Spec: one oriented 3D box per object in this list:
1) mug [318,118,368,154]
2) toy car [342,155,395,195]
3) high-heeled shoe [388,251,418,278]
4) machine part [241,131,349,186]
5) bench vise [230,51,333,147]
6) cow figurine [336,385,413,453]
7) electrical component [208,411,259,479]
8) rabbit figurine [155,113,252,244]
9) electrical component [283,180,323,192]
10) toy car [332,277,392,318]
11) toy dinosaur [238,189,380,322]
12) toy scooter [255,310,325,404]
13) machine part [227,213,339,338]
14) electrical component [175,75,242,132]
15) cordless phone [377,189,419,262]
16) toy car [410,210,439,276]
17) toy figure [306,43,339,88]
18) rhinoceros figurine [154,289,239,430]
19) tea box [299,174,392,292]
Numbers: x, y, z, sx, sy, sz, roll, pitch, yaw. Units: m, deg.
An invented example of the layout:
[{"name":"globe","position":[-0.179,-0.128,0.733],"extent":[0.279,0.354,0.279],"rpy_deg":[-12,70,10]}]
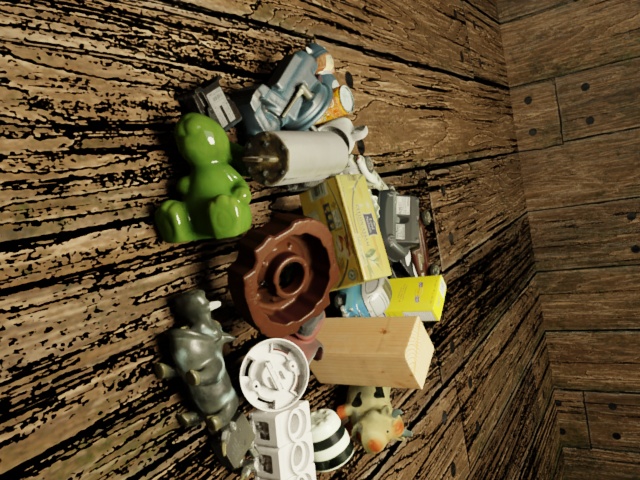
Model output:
[{"name":"mug","position":[0.043,-0.211,1.078],"extent":[0.080,0.110,0.107],"rpy_deg":[64,24,-21]},{"name":"toy car","position":[0.103,-0.120,1.173],"extent":[0.201,0.074,0.056],"rpy_deg":[40,52,-46]},{"name":"high-heeled shoe","position":[0.180,0.108,1.248],"extent":[0.145,0.086,0.249],"rpy_deg":[29,56,-47]},{"name":"machine part","position":[-0.030,-0.122,0.790],"extent":[0.243,0.079,0.079],"rpy_deg":[-19,100,-56]},{"name":"bench vise","position":[-0.038,-0.195,0.935],"extent":[0.240,0.129,0.223],"rpy_deg":[44,53,-39]},{"name":"cow figurine","position":[0.099,0.312,0.991],"extent":[0.195,0.127,0.085],"rpy_deg":[-75,142,-65]},{"name":"electrical component","position":[-0.121,0.296,0.776],"extent":[0.078,0.045,0.102],"rpy_deg":[-40,117,-51]},{"name":"rabbit figurine","position":[-0.143,-0.091,0.746],"extent":[0.159,0.121,0.170],"rpy_deg":[-23,106,-63]},{"name":"electrical component","position":[-0.023,-0.103,0.985],"extent":[0.094,0.063,0.021],"rpy_deg":[-13,95,-58]},{"name":"toy car","position":[0.089,0.104,1.063],"extent":[0.109,0.103,0.162],"rpy_deg":[62,22,-26]},{"name":"toy dinosaur","position":[-0.009,0.000,0.950],"extent":[0.405,0.131,0.192],"rpy_deg":[-16,85,-52]},{"name":"toy scooter","position":[-0.044,0.196,0.874],"extent":[0.184,0.075,0.135],"rpy_deg":[-57,162,-17]},{"name":"machine part","position":[-0.051,0.050,0.774],"extent":[0.179,0.056,0.179],"rpy_deg":[-15,113,-39]},{"name":"electrical component","position":[-0.158,-0.177,0.809],"extent":[0.075,0.048,0.119],"rpy_deg":[-49,122,-49]},{"name":"cordless phone","position":[0.150,-0.011,1.174],"extent":[0.184,0.089,0.146],"rpy_deg":[107,-11,-64]},{"name":"toy car","position":[0.242,0.017,1.348],"extent":[0.053,0.089,0.202],"rpy_deg":[-18,101,-57]},{"name":"toy figure","position":[0.008,-0.325,1.087],"extent":[0.064,0.058,0.154],"rpy_deg":[179,-98,-84]},{"name":"rhinoceros figurine","position":[-0.155,0.161,0.723],"extent":[0.112,0.073,0.190],"rpy_deg":[-30,109,-54]},{"name":"tea box","position":[0.038,-0.010,0.855],"extent":[0.068,0.098,0.169],"rpy_deg":[-9,82,-44]}]
